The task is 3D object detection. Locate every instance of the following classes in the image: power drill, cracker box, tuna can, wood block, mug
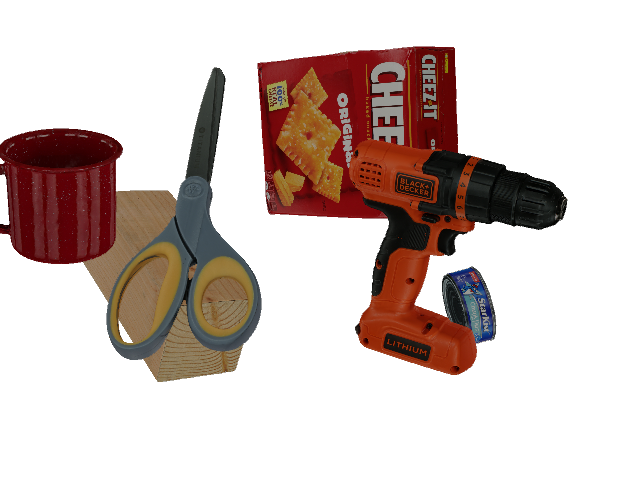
[{"bbox_3d":[0.106,0.016,0.903,0.185,0.188,0.057,16,24,25],"label":"power drill"},{"bbox_3d":[0.033,-0.105,1.072,0.214,0.164,0.071,4,10,45],"label":"cracker box"},{"bbox_3d":[0.166,0.075,1.200,0.033,0.086,0.086,-14,2,-8],"label":"tuna can"},{"bbox_3d":[-0.159,0.039,1.084,0.090,0.091,0.206,-4,34,-34],"label":"wood block"},{"bbox_3d":[-0.211,-0.033,0.823,0.117,0.081,0.093,-5,26,-19],"label":"mug"}]

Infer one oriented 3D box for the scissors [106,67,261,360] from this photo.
[{"bbox_3d":[-0.059,-0.016,0.629,0.096,0.201,0.016,16,-27,16],"label":"scissors"}]
